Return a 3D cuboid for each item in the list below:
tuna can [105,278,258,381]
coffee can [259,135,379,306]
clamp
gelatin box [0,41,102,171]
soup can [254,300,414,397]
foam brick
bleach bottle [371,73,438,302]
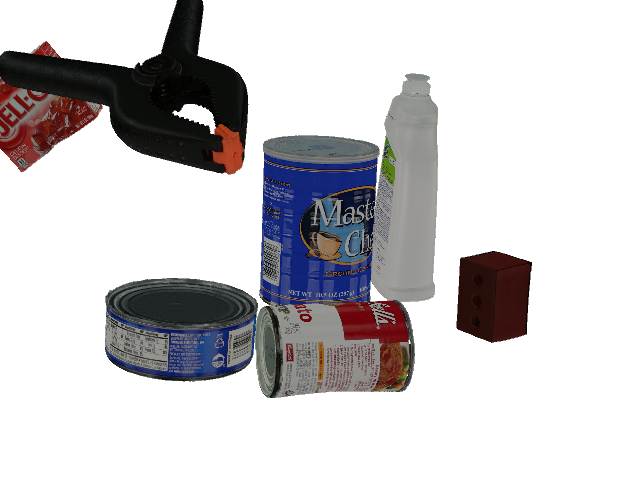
[{"bbox_3d":[-0.079,0.049,0.605,0.086,0.034,0.086,5,14,-1],"label":"tuna can"},{"bbox_3d":[-0.002,-0.017,0.955,0.103,0.140,0.103,2,15,-1],"label":"coffee can"},{"bbox_3d":[-0.106,-0.114,0.745,0.164,0.036,0.210,-33,49,-27],"label":"clamp"},{"bbox_3d":[-0.242,-0.112,0.900,0.089,0.073,0.030,-33,21,14],"label":"gelatin box"},{"bbox_3d":[0.009,0.079,0.776,0.102,0.068,0.069,-1,0,-16],"label":"soup can"},{"bbox_3d":[0.172,0.056,1.064,0.051,0.078,0.053,-12,20,-36],"label":"foam brick"},{"bbox_3d":[0.101,-0.063,1.222,0.068,0.251,0.103,-3,23,-16],"label":"bleach bottle"}]
